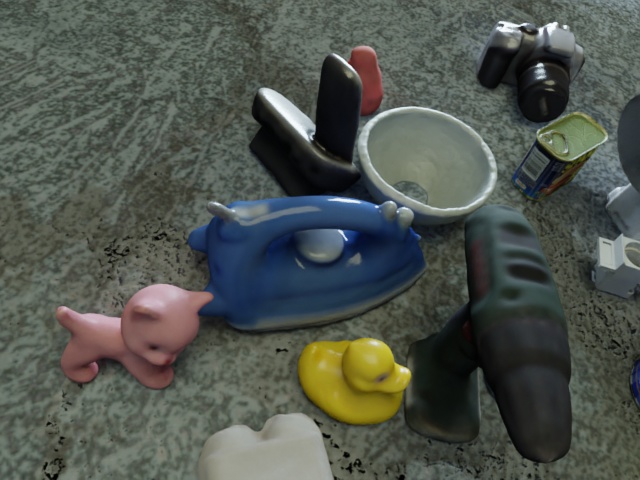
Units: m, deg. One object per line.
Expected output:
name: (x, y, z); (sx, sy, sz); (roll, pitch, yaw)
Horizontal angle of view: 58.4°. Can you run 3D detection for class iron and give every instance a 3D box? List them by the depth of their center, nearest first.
iron: (0.005, 0.002, 0.559); (0.259, 0.141, 0.118); (-5, 56, -16)

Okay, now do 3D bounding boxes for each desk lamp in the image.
desk lamp: (0.431, -0.086, 0.671); (0.203, 0.213, 0.118); (-5, 56, -16)

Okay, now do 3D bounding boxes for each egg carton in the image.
egg carton: (-0.036, 0.214, 0.444); (0.107, 0.069, 0.150); (-8, 57, -18)

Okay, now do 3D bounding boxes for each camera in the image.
camera: (0.311, -0.247, 0.829); (0.143, 0.101, 0.137); (16, 53, -1)

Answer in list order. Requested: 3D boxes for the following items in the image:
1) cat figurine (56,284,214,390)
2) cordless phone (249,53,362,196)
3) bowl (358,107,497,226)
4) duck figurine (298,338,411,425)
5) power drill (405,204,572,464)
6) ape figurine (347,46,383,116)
cat figurine: (-0.158, 0.074, 0.487); (0.128, 0.118, 0.067); (5, 54, -8)
cordless phone: (-0.009, -0.145, 0.634); (0.094, 0.185, 0.147); (-33, 67, -29)
bowl: (0.119, -0.076, 0.682); (0.167, 0.075, 0.167); (6, 54, -8)
duck figurine: (0.033, 0.117, 0.518); (0.104, 0.086, 0.077); (23, 54, 4)
power drill: (0.137, 0.094, 0.481); (0.075, 0.208, 0.229); (11, 53, -4)
ape figurine: (0.053, -0.216, 0.755); (0.078, 0.092, 0.076); (-25, 64, -27)
